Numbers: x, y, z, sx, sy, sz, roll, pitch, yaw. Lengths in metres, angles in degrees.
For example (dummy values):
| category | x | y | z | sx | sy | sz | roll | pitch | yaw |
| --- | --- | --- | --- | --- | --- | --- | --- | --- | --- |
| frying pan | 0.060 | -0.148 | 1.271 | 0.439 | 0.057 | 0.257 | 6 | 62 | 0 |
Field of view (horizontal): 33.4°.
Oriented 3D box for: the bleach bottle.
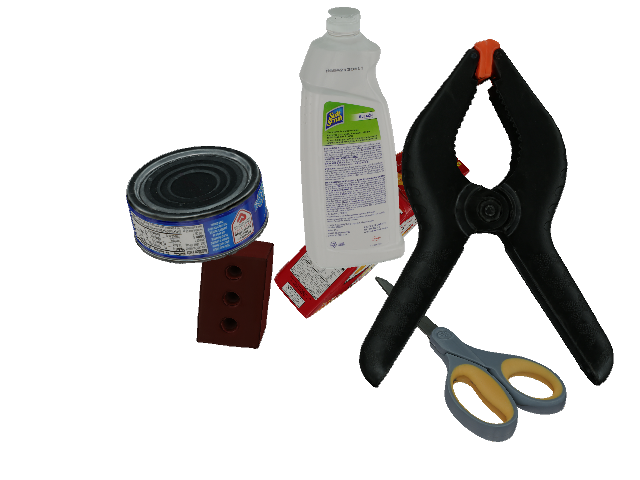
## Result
| category | x | y | z | sx | sy | sz | roll | pitch | yaw |
| --- | --- | --- | --- | --- | --- | --- | --- | --- | --- |
| bleach bottle | 0.031 | -0.098 | 1.026 | 0.102 | 0.251 | 0.068 | -9 | 29 | -15 |

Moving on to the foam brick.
| category | x | y | z | sx | sy | sz | roll | pitch | yaw |
| --- | --- | --- | --- | --- | --- | --- | --- | --- | --- |
| foam brick | -0.069 | 0.041 | 0.870 | 0.053 | 0.078 | 0.051 | 6 | 15 | 3 |

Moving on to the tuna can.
| category | x | y | z | sx | sy | sz | roll | pitch | yaw |
| --- | --- | --- | --- | --- | --- | --- | --- | --- | --- |
| tuna can | -0.077 | -0.024 | 0.664 | 0.086 | 0.034 | 0.086 | -5 | 35 | 3 |

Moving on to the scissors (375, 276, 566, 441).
| category | x | y | z | sx | sy | sz | roll | pitch | yaw |
| --- | --- | --- | --- | --- | --- | --- | --- | --- | --- |
| scissors | 0.113 | 0.079 | 0.803 | 0.096 | 0.016 | 0.202 | -4 | 32 | -13 |

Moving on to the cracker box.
| category | x | y | z | sx | sy | sz | roll | pitch | yaw |
| --- | --- | --- | --- | --- | --- | --- | --- | --- | --- |
| cracker box | 0.059 | -0.019 | 1.271 | 0.214 | 0.072 | 0.163 | -48 | -9 | 34 |

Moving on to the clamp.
| category | x | y | z | sx | sy | sz | roll | pitch | yaw |
| --- | --- | --- | --- | --- | --- | --- | --- | --- | --- |
| clamp | 0.069 | -0.007 | 0.513 | 0.120 | 0.171 | 0.039 | -9 | -4 | -7 |
